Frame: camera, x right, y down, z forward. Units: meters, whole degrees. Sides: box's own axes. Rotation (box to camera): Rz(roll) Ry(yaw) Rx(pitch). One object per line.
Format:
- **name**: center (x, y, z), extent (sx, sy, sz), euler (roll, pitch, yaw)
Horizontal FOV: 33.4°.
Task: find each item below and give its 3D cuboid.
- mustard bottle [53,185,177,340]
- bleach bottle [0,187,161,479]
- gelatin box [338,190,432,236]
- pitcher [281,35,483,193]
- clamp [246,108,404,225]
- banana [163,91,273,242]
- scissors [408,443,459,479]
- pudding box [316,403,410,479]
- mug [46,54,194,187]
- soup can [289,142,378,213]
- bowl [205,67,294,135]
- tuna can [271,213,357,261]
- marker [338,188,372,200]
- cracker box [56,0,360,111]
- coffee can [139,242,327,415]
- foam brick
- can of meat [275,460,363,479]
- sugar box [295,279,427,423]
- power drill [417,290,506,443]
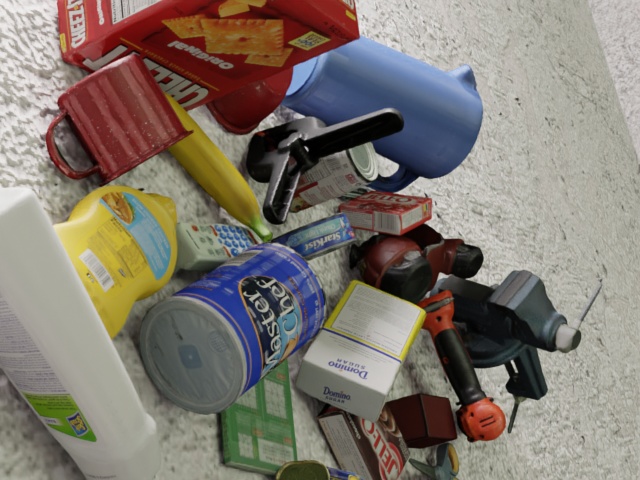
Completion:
- **mustard bottle**: center (-0.164, 0.008, 0.852), extent (0.096, 0.058, 0.191), euler (54, 31, -9)
- **bleach bottle**: center (-0.183, 0.087, 0.745), extent (0.068, 0.103, 0.251), euler (-42, 118, -38)
- **gelatin box**: center (0.078, -0.034, 1.272), extent (0.073, 0.089, 0.030), euler (-25, 118, -49)
- **pitcher**: center (0.062, -0.161, 1.272), extent (0.242, 0.145, 0.149), euler (19, 67, -34)
- **clamp**: center (-0.012, -0.092, 1.078), extent (0.036, 0.164, 0.210), euler (57, -6, -23)
- **banana**: center (-0.110, -0.079, 1.009), extent (0.037, 0.070, 0.197), euler (-48, 123, -11)
- **scissors**: center (0.136, 0.258, 1.243), extent (0.201, 0.016, 0.096), euler (53, 24, -46)
- **pudding box**: center (0.047, 0.207, 1.121), extent (0.113, 0.039, 0.090), euler (63, 29, -12)
- **mug**: center (-0.175, -0.096, 0.889), extent (0.117, 0.093, 0.081), euler (-34, 99, -24)
- **soup can**: center (0.004, -0.078, 1.166), extent (0.068, 0.102, 0.068), euler (39, 40, -43)
- **bowl**: center (-0.073, -0.194, 1.124), extent (0.161, 0.055, 0.162), euler (24, 63, -60)
- **tuna can**: center (-0.007, 0.001, 1.111), extent (0.086, 0.086, 0.034), euler (-16, 85, -62)
- **marker**: center (0.030, -0.058, 1.290), extent (0.120, 0.020, 0.020), euler (6, 67, -60)
- **cracker box**: center (-0.097, -0.195, 0.942), extent (0.164, 0.214, 0.072), euler (22, 55, -54)
- **coffee can**: center (-0.072, 0.072, 0.912), extent (0.140, 0.103, 0.103), euler (-34, 102, -55)
- **foam brick**: center (0.116, 0.209, 1.229), extent (0.078, 0.053, 0.051), euler (20, 54, -56)
- **can of meat**: center (0.003, 0.259, 0.981), extent (0.083, 0.058, 0.102), euler (31, 55, -55)
- **sugar box**: center (0.045, 0.114, 1.127), extent (0.176, 0.093, 0.048), euler (-53, 163, -56)
- **power drill**: center (0.169, 0.158, 1.315), extent (0.184, 0.057, 0.188), euler (84, -19, -82)
